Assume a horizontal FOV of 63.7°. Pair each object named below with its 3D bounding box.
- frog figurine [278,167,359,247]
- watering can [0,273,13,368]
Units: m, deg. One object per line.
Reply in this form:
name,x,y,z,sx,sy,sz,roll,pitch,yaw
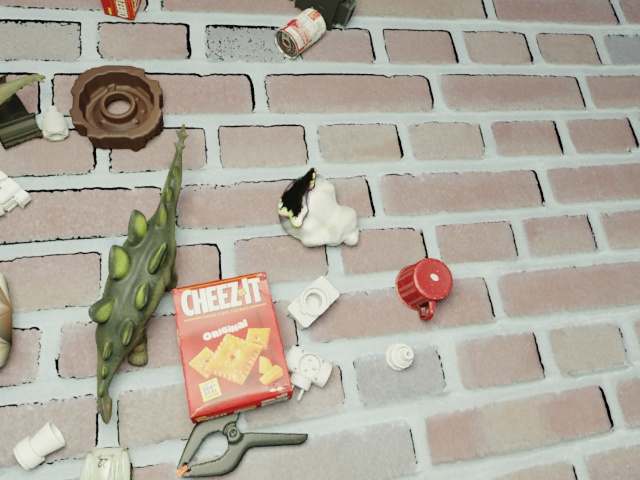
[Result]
frog figurine,0.003,-0.050,0.993,0.158,0.121,0.140,30,52,-41
watering can,-0.579,0.173,0.761,0.225,0.102,0.352,-6,75,-16
